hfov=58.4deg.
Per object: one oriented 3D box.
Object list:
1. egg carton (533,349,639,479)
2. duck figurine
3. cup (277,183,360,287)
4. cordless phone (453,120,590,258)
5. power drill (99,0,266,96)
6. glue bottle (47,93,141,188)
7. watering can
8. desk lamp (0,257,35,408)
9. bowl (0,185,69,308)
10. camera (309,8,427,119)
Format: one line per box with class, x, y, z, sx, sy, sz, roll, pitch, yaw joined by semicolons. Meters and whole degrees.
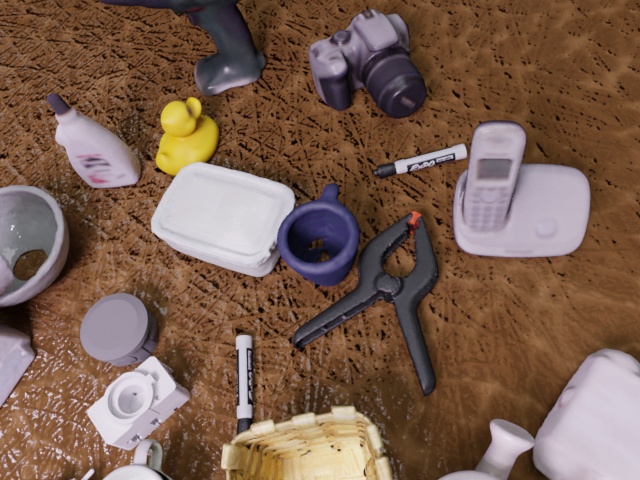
egg carton;0.278;0.181;0.547;0.107;0.069;0.150;32;72;22
duck figurine;-0.188;-0.146;0.774;0.077;0.086;0.105;27;70;20
cup;0.006;0.002;0.664;0.091;0.095;0.118;8;65;13
cordless phone;0.219;-0.057;0.612;0.147;0.185;0.094;-1;63;8
power drill;-0.158;-0.300;0.779;0.229;0.209;0.075;-20;62;-2
glue bottle;-0.298;-0.127;0.731;0.078;0.173;0.037;-9;62;4
watering can;0.127;0.236;0.471;0.100;0.194;0.173;1;63;9
desk lamp;-0.405;0.095;0.611;0.117;0.214;0.203;19;67;17
bowl;-0.386;0.018;0.727;0.167;0.075;0.167;-3;63;7
camera;0.072;-0.230;0.770;0.143;0.101;0.136;-25;62;-4
